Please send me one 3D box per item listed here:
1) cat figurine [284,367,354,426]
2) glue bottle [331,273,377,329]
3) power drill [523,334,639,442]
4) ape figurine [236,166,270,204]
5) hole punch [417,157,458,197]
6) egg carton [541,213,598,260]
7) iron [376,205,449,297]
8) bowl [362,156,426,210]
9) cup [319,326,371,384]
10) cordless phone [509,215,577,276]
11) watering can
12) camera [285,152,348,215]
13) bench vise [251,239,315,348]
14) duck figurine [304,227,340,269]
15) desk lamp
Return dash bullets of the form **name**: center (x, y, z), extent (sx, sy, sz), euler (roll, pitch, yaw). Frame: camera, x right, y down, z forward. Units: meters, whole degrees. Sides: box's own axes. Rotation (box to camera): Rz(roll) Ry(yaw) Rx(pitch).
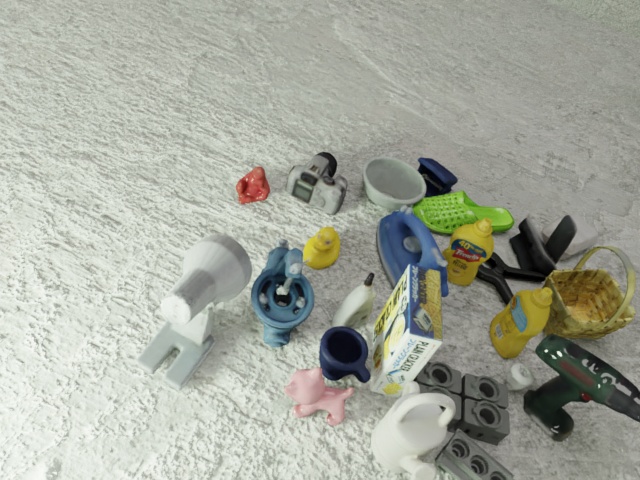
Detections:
- **cat figurine**: center (-0.004, 0.265, 1.004), extent (0.128, 0.118, 0.067), euler (12, 47, -9)
- **glue bottle**: center (0.077, 0.119, 1.122), extent (0.078, 0.173, 0.037), euler (-16, 57, -29)
- **power drill**: center (0.489, 0.295, 1.084), extent (0.076, 0.208, 0.229), euler (-29, 64, -36)
- **ape figurine**: center (-0.149, -0.132, 1.320), extent (0.078, 0.092, 0.076), euler (24, 47, 3)
- **hole punch**: center (0.305, -0.175, 1.514), extent (0.108, 0.091, 0.101), euler (43, 51, 19)
- **egg carton**: center (0.655, -0.011, 1.504), extent (0.151, 0.069, 0.107), euler (-19, 58, -31)
- **iron**: center (0.206, 0.007, 1.285), extent (0.119, 0.141, 0.258), euler (-7, 53, -24)
- **bowl**: center (0.177, -0.130, 1.442), extent (0.167, 0.074, 0.167), euler (10, 48, -11)
- **cup**: center (0.044, 0.231, 1.066), extent (0.092, 0.095, 0.117), euler (-26, 62, -34)
- **cordless phone**: center (0.555, -0.014, 1.394), extent (0.094, 0.185, 0.147), euler (0, 50, -19)
- **watering can**: center (0.165, 0.318, 0.963), extent (0.101, 0.194, 0.172), euler (-7, 53, -24)
- **camera**: center (0.008, -0.155, 1.389), extent (0.143, 0.101, 0.137), euler (27, 47, 5)
- **bench vise**: center (-0.078, 0.068, 1.082), extent (0.122, 0.219, 0.207), euler (-7, 53, -24)
- **duck figurine**: center (0.012, 0.005, 1.260), extent (0.077, 0.086, 0.105), euler (34, 48, 12)
- **desk lamp**: center (-0.216, 0.119, 0.994), extent (0.118, 0.213, 0.203), euler (27, 47, 5)
